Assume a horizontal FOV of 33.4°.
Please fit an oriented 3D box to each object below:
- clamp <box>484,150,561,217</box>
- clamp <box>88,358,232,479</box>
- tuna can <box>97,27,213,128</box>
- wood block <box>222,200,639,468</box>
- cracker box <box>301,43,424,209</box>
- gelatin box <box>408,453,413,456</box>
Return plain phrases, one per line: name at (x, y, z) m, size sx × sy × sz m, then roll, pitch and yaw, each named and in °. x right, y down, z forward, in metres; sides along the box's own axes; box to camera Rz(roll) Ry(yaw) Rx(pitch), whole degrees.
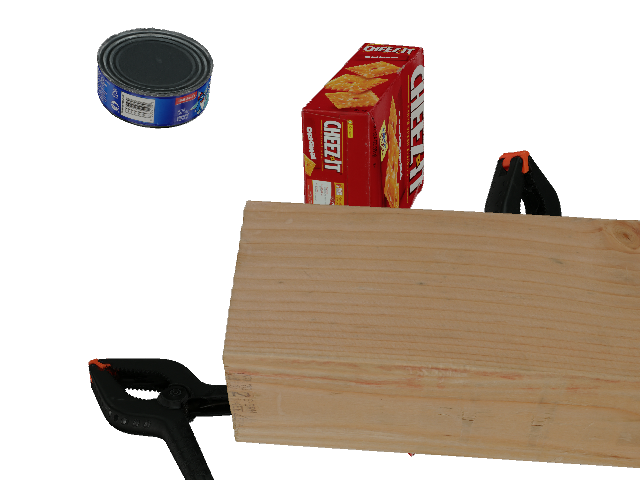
clamp at (0.172, 0.013, 0.908) m, size 0.120 × 0.171 × 0.039 m, roll -26°, pitch 10°, yaw -40°
clamp at (-0.121, 0.149, 0.975) m, size 0.210 × 0.036 × 0.164 m, roll 22°, pitch 36°, yaw 32°
tuna can at (-0.125, -0.122, 0.803) m, size 0.086 × 0.034 × 0.086 m, roll 6°, pitch 43°, yaw -6°
wood block at (0.063, 0.046, 0.516) m, size 0.206 × 0.091 × 0.090 m, roll 3°, pitch -36°, yaw 3°
cracker box at (0.047, -0.083, 1.033) m, size 0.072 × 0.164 × 0.213 m, roll 7°, pitch 27°, yaw 17°
gelatin box at (0.045, 0.096, 0.729) m, size 0.030 × 0.073 × 0.089 m, roll -33°, pitch -38°, yaw -7°
